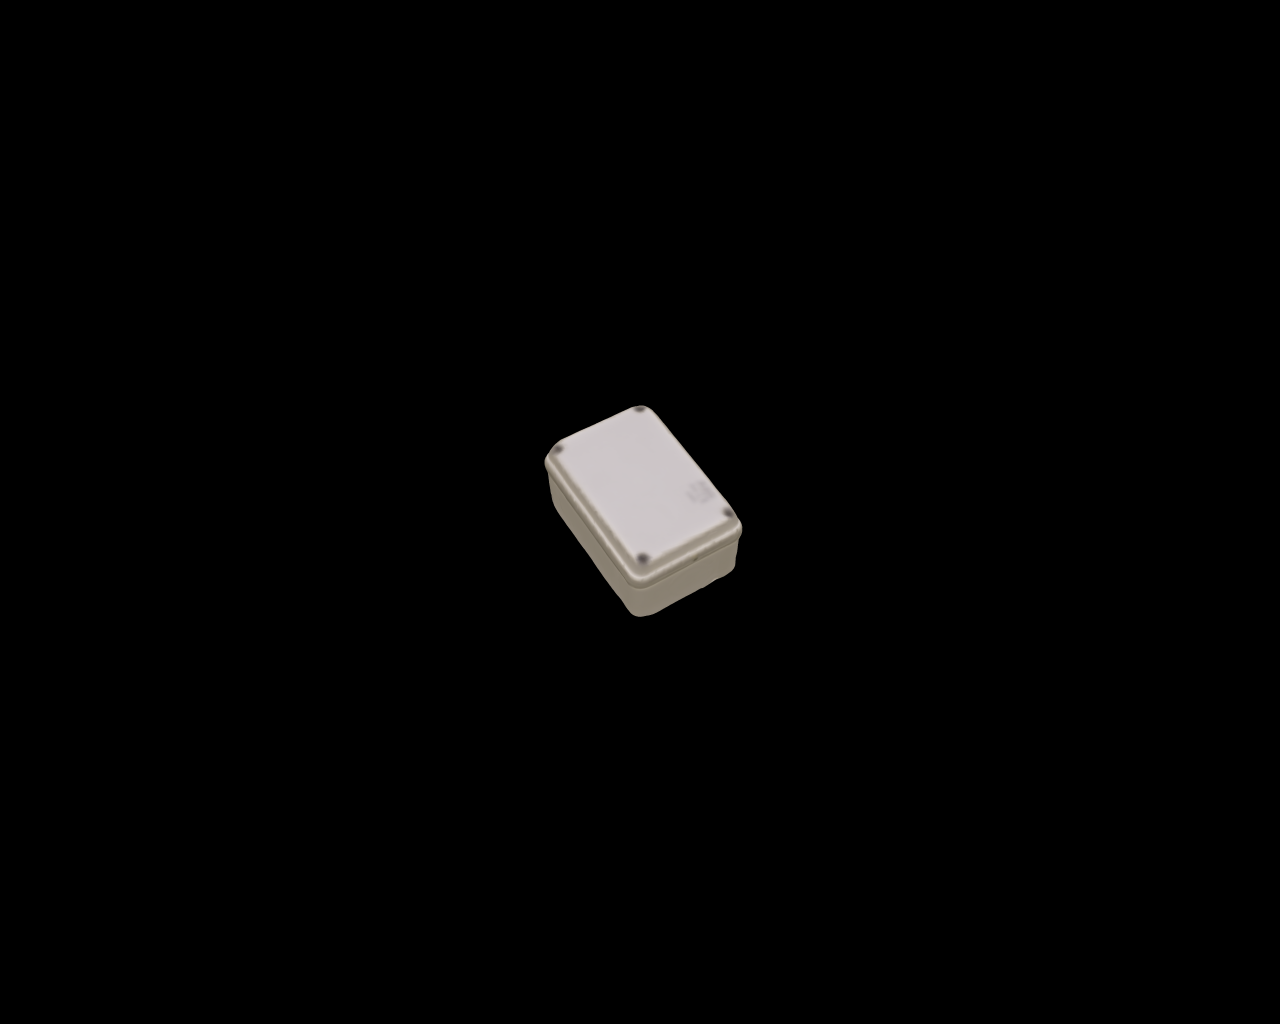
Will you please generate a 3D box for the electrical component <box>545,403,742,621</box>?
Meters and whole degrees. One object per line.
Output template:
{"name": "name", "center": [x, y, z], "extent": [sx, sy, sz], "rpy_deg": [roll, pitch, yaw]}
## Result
{"name": "electrical component", "center": [0.001, -0.003, 0.650], "extent": [0.078, 0.113, 0.057], "rpy_deg": [-27, -32, -18]}
